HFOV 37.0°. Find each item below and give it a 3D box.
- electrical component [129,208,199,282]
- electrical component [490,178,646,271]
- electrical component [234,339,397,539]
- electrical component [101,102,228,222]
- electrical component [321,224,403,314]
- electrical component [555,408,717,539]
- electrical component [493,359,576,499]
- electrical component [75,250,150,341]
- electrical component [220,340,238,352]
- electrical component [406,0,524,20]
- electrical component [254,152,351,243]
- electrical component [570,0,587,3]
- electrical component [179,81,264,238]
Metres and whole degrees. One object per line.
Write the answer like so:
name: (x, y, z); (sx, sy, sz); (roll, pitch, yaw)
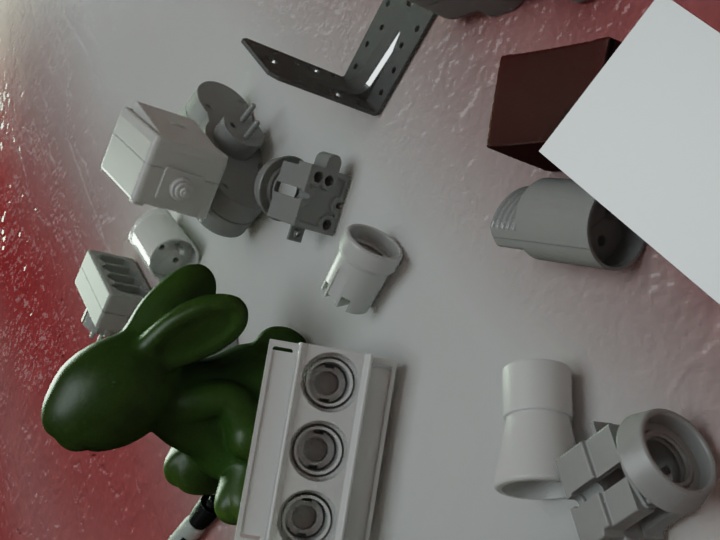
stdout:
electrical component: (-0.174, -0.025, 0.933); (0.081, 0.043, 0.043); (45, 114, 52)
electrical component: (0.102, -0.025, 0.552); (0.081, 0.043, 0.043); (11, 86, 55)
electrical component: (-0.027, 0.109, 0.657); (0.063, 0.079, 0.121); (135, 145, -80)
electrical component: (-0.143, -0.081, 0.803); (0.096, 0.062, 0.061); (39, 109, 52)
electrical component: (0.000, 0.000, 0.688); (0.046, 0.040, 0.040); (-62, 36, 26)
electrical component: (0.123, 0.093, 0.477); (0.055, 0.048, 0.066); (-51, 41, 42)
electrical component: (0.089, 0.077, 0.535); (0.044, 0.044, 0.065); (-27, 52, 47)
electrical component: (-0.231, 0.037, 0.988); (0.075, 0.047, 0.083); (-63, 37, 18)
electrical component: (-0.150, 0.075, 0.848); (0.108, 0.060, 0.108); (-25, 58, 48)
electrical component: (0.069, -0.189, 0.646); (0.095, 0.059, 0.053); (-5, 73, 54)
electrical component: (-0.043, -0.054, 0.763); (0.055, 0.048, 0.066); (21, 95, 48)
electrical component: (0.105, -0.173, 0.585); (0.044, 0.065, 0.044); (-27, 56, 48)
electrical component: (-0.101, -0.100, 0.854); (0.073, 0.052, 0.138); (-46, 45, 35)
